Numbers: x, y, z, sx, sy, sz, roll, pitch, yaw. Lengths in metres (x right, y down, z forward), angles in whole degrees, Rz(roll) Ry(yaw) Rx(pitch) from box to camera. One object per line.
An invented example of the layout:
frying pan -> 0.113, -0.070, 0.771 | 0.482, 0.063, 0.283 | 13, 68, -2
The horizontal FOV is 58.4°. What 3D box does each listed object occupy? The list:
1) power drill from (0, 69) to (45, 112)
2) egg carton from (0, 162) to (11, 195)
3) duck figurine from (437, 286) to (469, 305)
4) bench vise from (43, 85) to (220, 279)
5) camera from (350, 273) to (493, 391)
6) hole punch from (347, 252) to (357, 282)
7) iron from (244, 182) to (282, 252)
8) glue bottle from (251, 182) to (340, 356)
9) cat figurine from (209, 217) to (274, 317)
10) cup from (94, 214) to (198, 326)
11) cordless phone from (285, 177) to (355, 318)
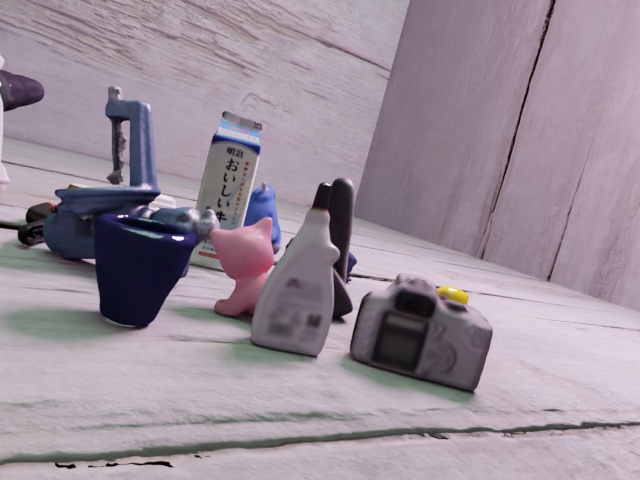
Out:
power drill -> -0.489, -0.142, 0.785 | 0.075, 0.208, 0.230 | 17, 6, 15
egg carton -> -0.570, -0.103, 0.890 | 0.107, 0.069, 0.150 | 16, 6, 9
duck figurine -> 0.167, 0.103, 0.740 | 0.104, 0.086, 0.077 | 14, 6, -5
bench vise -> -0.216, -0.065, 0.701 | 0.207, 0.220, 0.121 | 14, 6, -9
camera -> 0.112, 0.090, 0.654 | 0.143, 0.101, 0.137 | 15, 6, 1
hole punch -> 0.017, 0.022, 1.095 | 0.101, 0.091, 0.108 | 13, 6, -22
iron -> -0.126, -0.059, 1.248 | 0.118, 0.141, 0.258 | 15, 6, -2
glue bottle -> -0.014, 0.027, 0.577 | 0.078, 0.173, 0.037 | 14, 6, -13
cat figurine -> -0.069, 0.033, 0.648 | 0.127, 0.118, 0.067 | 18, 7, 27
cup -> -0.165, 0.030, 0.547 | 0.091, 0.095, 0.118 | 18, 6, 23
cordless phone -> 0.007, 0.003, 0.796 | 0.094, 0.185, 0.147 | 13, 6, -22
